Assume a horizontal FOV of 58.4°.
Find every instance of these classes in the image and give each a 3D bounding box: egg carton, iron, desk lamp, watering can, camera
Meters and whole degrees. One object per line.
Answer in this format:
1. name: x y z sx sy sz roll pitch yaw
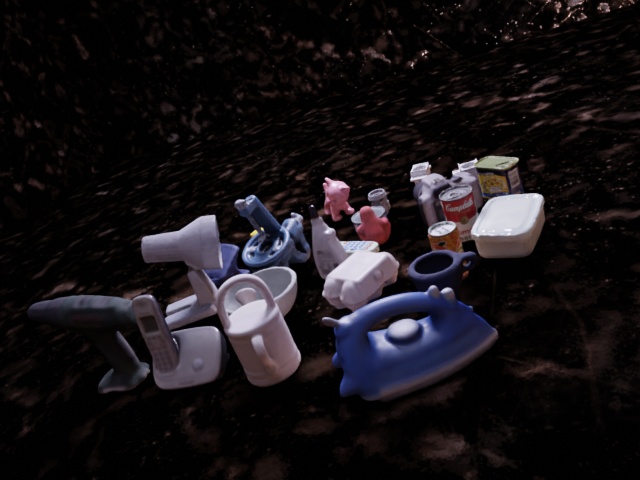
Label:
1. egg carton: 0.081 0.078 1.117 0.107 0.069 0.151 5 35 46
2. iron: 0.132 0.135 0.860 0.258 0.142 0.118 -21 23 0
3. desk lamp: -0.289 0.066 1.271 0.203 0.214 0.117 -22 23 -1
4. watering can: -0.116 0.143 0.982 0.101 0.194 0.172 -32 26 -24
5. camera: 0.280 -0.112 1.325 0.143 0.101 0.136 -23 23 -5

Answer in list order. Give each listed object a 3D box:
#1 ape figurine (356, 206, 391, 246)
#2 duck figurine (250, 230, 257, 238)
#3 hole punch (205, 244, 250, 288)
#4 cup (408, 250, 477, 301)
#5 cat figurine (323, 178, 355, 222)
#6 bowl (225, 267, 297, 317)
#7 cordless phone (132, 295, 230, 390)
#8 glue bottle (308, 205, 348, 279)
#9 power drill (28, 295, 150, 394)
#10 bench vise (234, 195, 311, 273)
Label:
1. ape figurine: 0.118 -0.036 1.306 0.077 0.092 0.076 -14 24 16
2. duck figurine: -0.145 0.013 1.426 0.104 0.086 0.077 -23 23 -3
3. hole punch: -0.239 0.069 1.377 0.108 0.091 0.101 -2 30 38
4. cup: 0.219 0.073 0.980 0.117 0.095 0.091 -20 23 3
5. cat figurine: 0.040 -0.118 1.517 0.067 0.118 0.127 -26 24 -12
6. bowl: -0.114 0.128 1.165 0.167 0.075 0.167 -18 24 8
7. cordless phone: -0.257 0.177 1.039 0.147 0.185 0.094 -14 24 16
8. glue bottle: 0.011 0.004 1.205 0.077 0.173 0.037 -1 30 38
9. power drill: -0.432 0.196 1.114 0.229 0.209 0.075 -13 25 18
10. bench vise: -0.119 -0.018 1.303 0.121 0.220 0.207 -12 25 19
